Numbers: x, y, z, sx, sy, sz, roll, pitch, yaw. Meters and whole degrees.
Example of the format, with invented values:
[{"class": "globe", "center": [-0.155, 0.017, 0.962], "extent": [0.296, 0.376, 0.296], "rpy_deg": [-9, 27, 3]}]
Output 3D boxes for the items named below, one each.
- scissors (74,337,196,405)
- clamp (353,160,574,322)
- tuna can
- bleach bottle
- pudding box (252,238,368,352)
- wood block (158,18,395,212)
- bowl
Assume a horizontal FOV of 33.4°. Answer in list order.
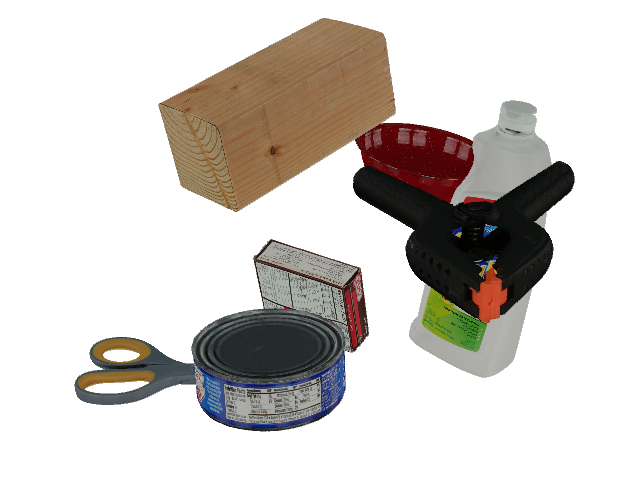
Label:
[{"class": "scissors", "center": [-0.121, 0.110, 0.959], "extent": [0.201, 0.016, 0.096], "rpy_deg": [-7, 31, -18]}, {"class": "clamp", "center": [0.095, -0.009, 0.729], "extent": [0.164, 0.036, 0.210], "rpy_deg": [1, 26, 9]}, {"class": "tuna can", "center": [-0.028, 0.071, 0.598], "extent": [0.086, 0.034, 0.086], "rpy_deg": [-2, 22, 1]}, {"class": "bleach bottle", "center": [0.146, -0.005, 0.946], "extent": [0.103, 0.251, 0.067], "rpy_deg": [28, 36, 33]}, {"class": "pudding box", "center": [-0.009, 0.056, 1.082], "extent": [0.114, 0.090, 0.039], "rpy_deg": [16, 44, 28]}, {"class": "wood block", "center": [-0.035, -0.123, 1.002], "extent": [0.205, 0.091, 0.090], "rpy_deg": [-34, 39, -30]}, {"class": "bowl", "center": [0.114, -0.080, 1.210], "extent": [0.162, 0.055, 0.162], "rpy_deg": [8, 26, -4]}]
